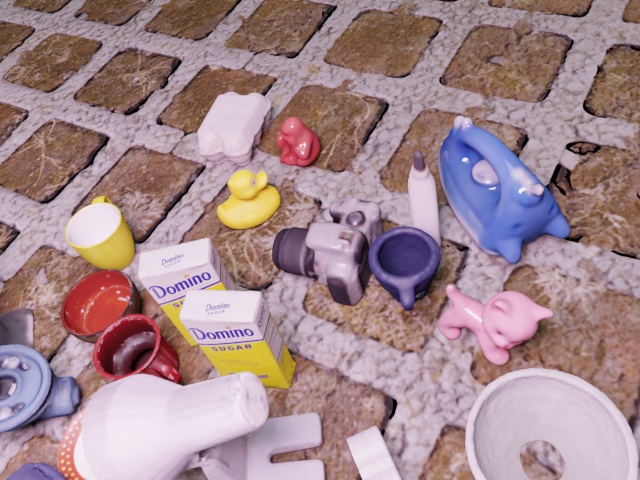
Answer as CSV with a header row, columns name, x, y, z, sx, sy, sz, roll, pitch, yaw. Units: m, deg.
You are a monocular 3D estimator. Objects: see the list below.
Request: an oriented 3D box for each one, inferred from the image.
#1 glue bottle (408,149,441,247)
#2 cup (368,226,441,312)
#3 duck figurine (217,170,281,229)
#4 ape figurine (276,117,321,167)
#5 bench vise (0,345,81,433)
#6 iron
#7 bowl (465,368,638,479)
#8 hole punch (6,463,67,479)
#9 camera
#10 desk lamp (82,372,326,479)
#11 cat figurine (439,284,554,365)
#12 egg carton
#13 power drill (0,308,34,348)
name,x,y,z,sx,sy,sz,roll,pitch,yaw
glue bottle,0.140,-0.061,0.783,0.037,0.173,0.078,-9,53,8
cup,0.115,0.054,0.754,0.091,0.095,0.117,-7,53,9
duck figurine,-0.120,-0.072,0.911,0.104,0.086,0.077,-28,53,-7
ape figurine,-0.040,-0.168,0.957,0.076,0.092,0.077,-23,52,-3
bench vise,-0.441,0.196,0.710,0.207,0.220,0.121,-30,53,-8
iron,0.235,-0.098,0.806,0.118,0.142,0.257,-26,53,-5
bowl,0.239,0.228,0.608,0.167,0.075,0.167,-7,53,9
hole punch,-0.344,0.321,0.676,0.108,0.091,0.101,18,61,25
camera,0.007,0.003,0.815,0.136,0.101,0.143,9,57,20
desk lamp,-0.114,0.212,0.620,0.203,0.214,0.118,-11,53,6
cat figurine,0.207,0.090,0.690,0.127,0.118,0.067,26,64,29
egg carton,-0.152,-0.202,1.024,0.107,0.069,0.150,7,57,19
power drill,-0.500,0.092,0.808,0.075,0.209,0.229,-22,52,-2
